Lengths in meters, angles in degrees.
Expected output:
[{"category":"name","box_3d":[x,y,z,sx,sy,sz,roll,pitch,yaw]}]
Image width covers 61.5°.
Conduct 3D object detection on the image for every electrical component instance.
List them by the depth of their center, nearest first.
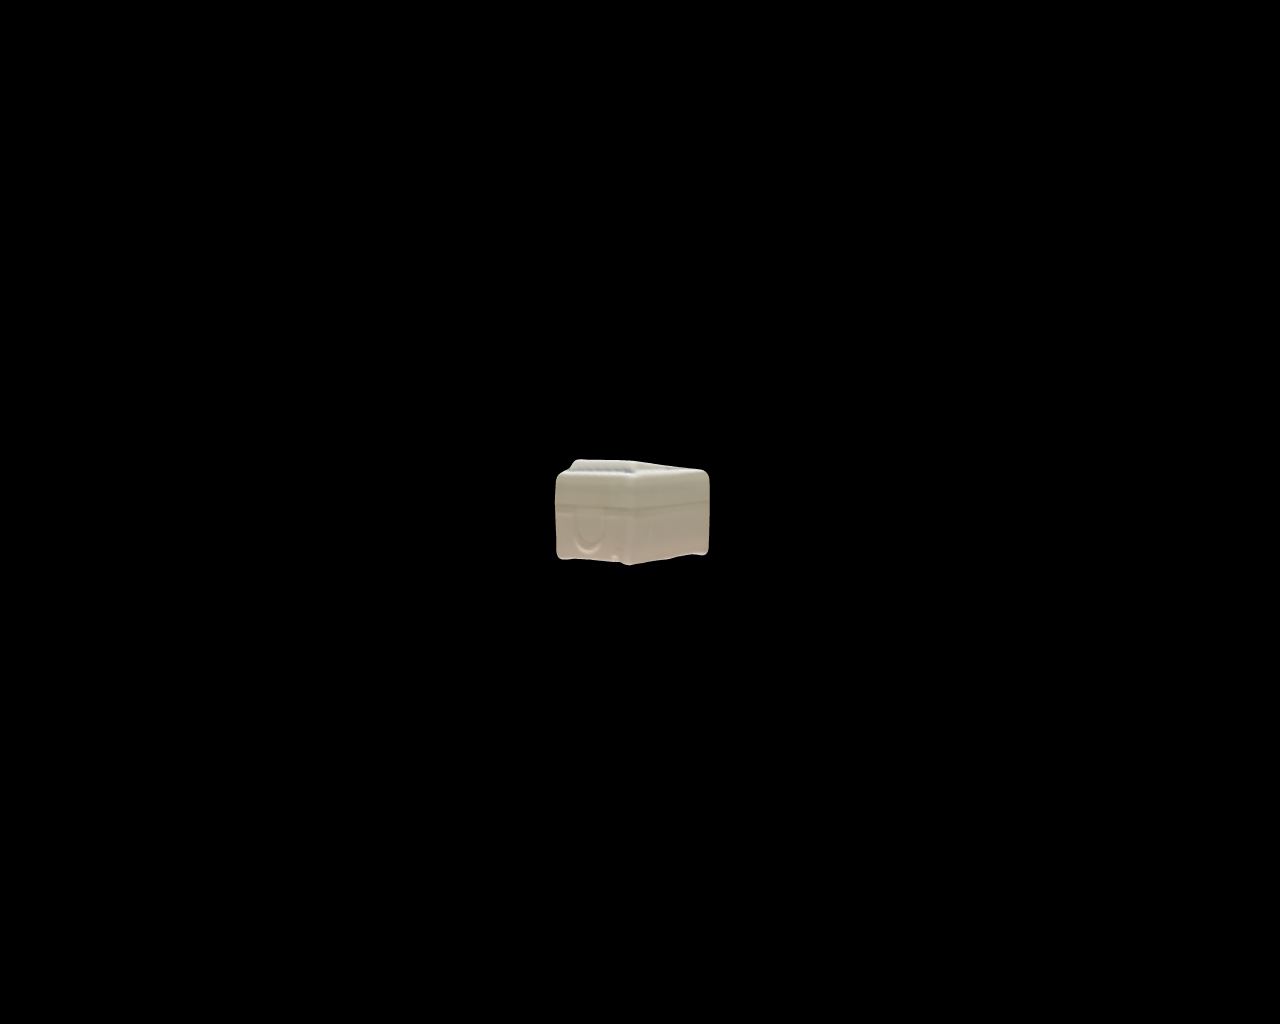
[{"category":"electrical component","box_3d":[0.001,-0.003,0.650,0.062,0.061,0.096,4,6,39]}]
